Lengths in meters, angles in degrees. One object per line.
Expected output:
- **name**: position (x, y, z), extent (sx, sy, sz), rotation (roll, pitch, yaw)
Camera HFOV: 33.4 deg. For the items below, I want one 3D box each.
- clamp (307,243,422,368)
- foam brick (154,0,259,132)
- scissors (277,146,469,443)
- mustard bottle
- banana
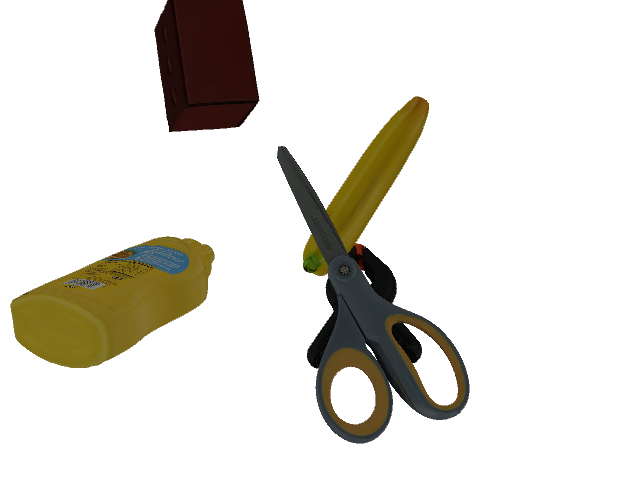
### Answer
- **clamp**: position (0.055, 0.073, 1.172), extent (0.120, 0.171, 0.039), rotation (7, -42, 5)
- **foam brick**: position (-0.077, -0.119, 0.715), extent (0.051, 0.078, 0.053), rotation (-6, -12, -20)
- **scissors**: position (0.004, 0.037, 0.639), extent (0.096, 0.202, 0.016), rotation (-37, -19, -15)
- **mustard bottle**: position (-0.146, 0.039, 0.851), extent (0.096, 0.058, 0.191), rotation (6, 20, 29)
- **banana**: position (0.037, -0.038, 0.922), extent (0.037, 0.197, 0.070), rotation (36, -23, -9)
